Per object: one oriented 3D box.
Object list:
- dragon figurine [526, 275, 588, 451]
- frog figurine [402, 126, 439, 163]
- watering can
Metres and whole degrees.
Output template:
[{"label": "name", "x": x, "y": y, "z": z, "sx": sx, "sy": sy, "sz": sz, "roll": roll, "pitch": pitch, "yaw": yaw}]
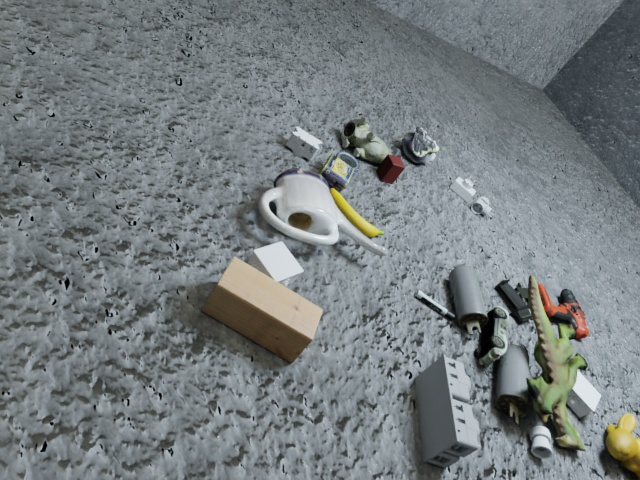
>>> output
[{"label": "dragon figurine", "x": 0.550, "y": 0.313, "z": 1.239, "sx": 0.246, "sy": 0.121, "sz": 0.408, "roll": -33, "pitch": 101, "yaw": -53}, {"label": "frog figurine", "x": 0.364, "y": -0.339, "z": 1.895, "sx": 0.137, "sy": 0.123, "sz": 0.159, "roll": 29, "pitch": 1, "yaw": 2}, {"label": "watering can", "x": 0.004, "y": -0.065, "z": 1.294, "sx": 0.346, "sy": 0.102, "sz": 0.230, "roll": 16, "pitch": 41, "yaw": -24}]
